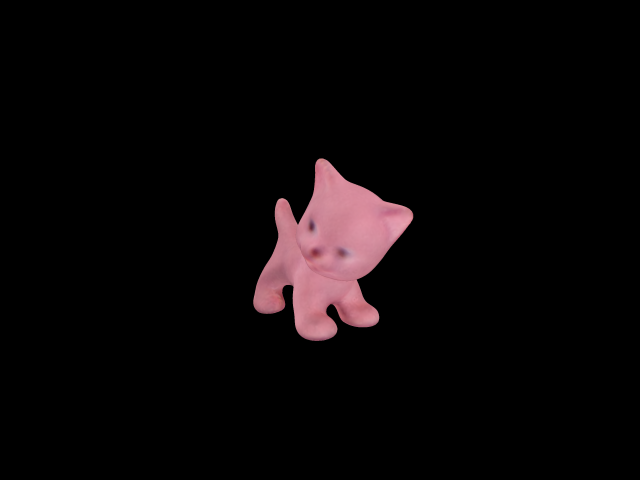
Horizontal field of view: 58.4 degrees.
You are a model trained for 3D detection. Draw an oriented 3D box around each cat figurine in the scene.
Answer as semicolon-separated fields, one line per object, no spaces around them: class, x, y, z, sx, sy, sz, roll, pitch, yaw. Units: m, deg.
cat figurine;0.004;0.001;0.400;0.067;0.118;0.127;-8;14;-34
